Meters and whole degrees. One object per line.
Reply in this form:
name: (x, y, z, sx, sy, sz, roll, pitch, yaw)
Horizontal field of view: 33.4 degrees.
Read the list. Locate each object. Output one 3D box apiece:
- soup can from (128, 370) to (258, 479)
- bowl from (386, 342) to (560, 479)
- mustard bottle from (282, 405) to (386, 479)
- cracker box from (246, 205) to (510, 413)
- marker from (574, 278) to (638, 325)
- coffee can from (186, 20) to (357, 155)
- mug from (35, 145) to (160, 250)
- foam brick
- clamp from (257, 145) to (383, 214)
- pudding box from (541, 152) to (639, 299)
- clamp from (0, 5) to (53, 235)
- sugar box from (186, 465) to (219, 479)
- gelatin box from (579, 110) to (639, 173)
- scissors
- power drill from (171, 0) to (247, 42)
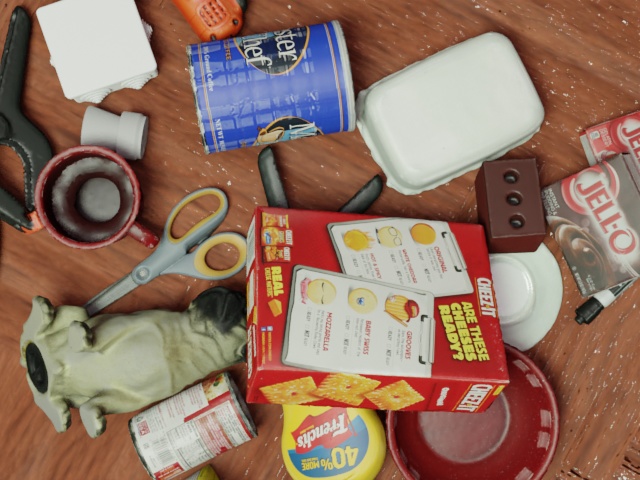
soup can: (-0.117, 0.173, 0.984, 0.102, 0.068, 0.068, -26, 90, -3)
bowl: (0.139, 0.169, 1.000, 0.162, 0.055, 0.162, 0, 88, -2)
mustard bottle: (0.010, 0.173, 0.975, 0.096, 0.058, 0.191, -13, 79, 17)
cracker box: (0.043, 0.062, 0.930, 0.213, 0.072, 0.164, 5, 55, -12)
marker: (0.292, 0.038, 1.029, 0.121, 0.020, 0.020, -42, 90, -3)
coffee can: (-0.044, -0.140, 0.978, 0.140, 0.103, 0.103, -10, 89, -3)
mug: (-0.197, -0.030, 0.979, 0.117, 0.081, 0.093, 33, 87, -1)
foam brick: (0.177, -0.031, 1.001, 0.053, 0.051, 0.078, -4, 73, -3)
clamp: (-0.007, 0.001, 1.008, 0.120, 0.039, 0.171, 6, 93, 3)
pudding box: (0.267, -0.014, 0.995, 0.090, 0.039, 0.113, -27, 84, 31)
clamp: (-0.314, -0.100, 0.977, 0.164, 0.036, 0.210, -20, 93, -30)
sugar box: (-0.167, 0.275, 0.967, 0.176, 0.093, 0.048, -34, 90, -2)
gelatin box: (0.300, -0.076, 1.027, 0.073, 0.030, 0.089, -19, 90, -3)
scissors: (-0.148, 0.039, 1.012, 0.096, 0.016, 0.202, 41, 87, -1)
power drill: (-0.084, -0.303, 1.006, 0.187, 0.057, 0.184, -35, 93, 0)
